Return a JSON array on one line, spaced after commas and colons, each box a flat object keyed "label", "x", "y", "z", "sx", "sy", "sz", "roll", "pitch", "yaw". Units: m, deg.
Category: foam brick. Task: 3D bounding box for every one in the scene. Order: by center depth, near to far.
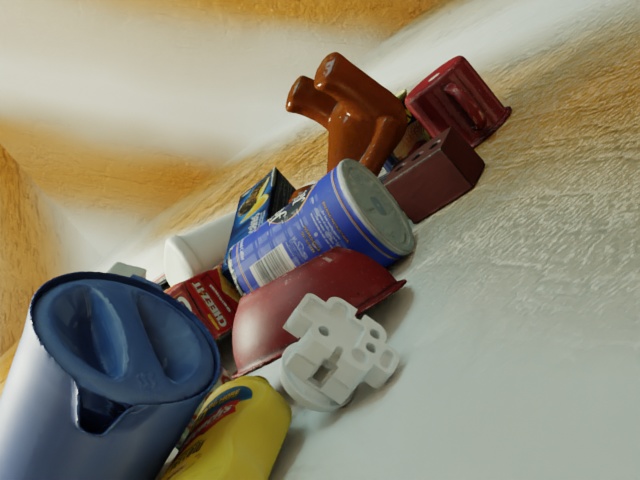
[{"label": "foam brick", "x": 0.109, "y": -0.062, "z": 1.025, "sx": 0.078, "sy": 0.051, "sz": 0.053, "roll": -33, "pitch": 13, "yaw": 33}]

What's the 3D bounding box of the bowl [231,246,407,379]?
[{"label": "bowl", "x": -0.012, "y": 0.050, "z": 0.863, "sx": 0.162, "sy": 0.055, "sz": 0.162, "roll": -29, "pitch": -1, "yaw": -1}]

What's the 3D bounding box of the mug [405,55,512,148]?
[{"label": "mug", "x": 0.147, "y": -0.143, "z": 1.145, "sx": 0.093, "sy": 0.081, "sz": 0.117, "roll": -40, "pitch": 10, "yaw": 3}]

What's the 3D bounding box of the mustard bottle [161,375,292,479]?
[{"label": "mustard bottle", "x": -0.065, "y": 0.148, "z": 0.742, "sx": 0.096, "sy": 0.058, "sz": 0.191, "roll": -41, "pitch": 8, "yaw": 24}]

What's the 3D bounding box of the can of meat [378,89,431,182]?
[{"label": "can of meat", "x": 0.086, "y": -0.107, "z": 1.204, "sx": 0.058, "sy": 0.084, "sz": 0.102, "roll": -28, "pitch": 16, "yaw": 49}]

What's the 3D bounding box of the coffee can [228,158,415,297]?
[{"label": "coffee can", "x": 0.001, "y": 0.007, "z": 0.976, "sx": 0.140, "sy": 0.103, "sz": 0.102, "roll": -37, "pitch": 11, "yaw": 21}]

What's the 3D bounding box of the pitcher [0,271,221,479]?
[{"label": "pitcher", "x": -0.175, "y": 0.146, "z": 0.770, "sx": 0.148, "sy": 0.145, "sz": 0.243, "roll": -7, "pitch": -47, "yaw": -49}]

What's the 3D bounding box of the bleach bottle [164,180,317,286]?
[{"label": "bleach bottle", "x": -0.069, "y": -0.013, "z": 1.304, "sx": 0.250, "sy": 0.068, "sz": 0.103, "roll": -30, "pitch": -22, "yaw": -25}]

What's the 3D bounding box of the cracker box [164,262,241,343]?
[{"label": "cracker box", "x": -0.147, "y": 0.091, "z": 1.119, "sx": 0.164, "sy": 0.072, "sz": 0.213, "roll": -35, "pitch": -2, "yaw": 17}]

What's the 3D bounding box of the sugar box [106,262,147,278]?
[{"label": "sugar box", "x": -0.236, "y": 0.124, "z": 1.218, "sx": 0.093, "sy": 0.048, "sz": 0.176, "roll": -59, "pitch": -17, "yaw": -59}]

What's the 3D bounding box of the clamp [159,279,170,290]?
[{"label": "clamp", "x": -0.158, "y": 0.046, "z": 1.365, "sx": 0.210, "sy": 0.036, "sz": 0.165, "roll": -38, "pitch": 15, "yaw": -6}]

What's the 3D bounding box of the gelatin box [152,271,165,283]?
[{"label": "gelatin box", "x": -0.188, "y": 0.070, "z": 1.471, "sx": 0.089, "sy": 0.073, "sz": 0.030, "roll": -36, "pitch": 11, "yaw": 23}]
